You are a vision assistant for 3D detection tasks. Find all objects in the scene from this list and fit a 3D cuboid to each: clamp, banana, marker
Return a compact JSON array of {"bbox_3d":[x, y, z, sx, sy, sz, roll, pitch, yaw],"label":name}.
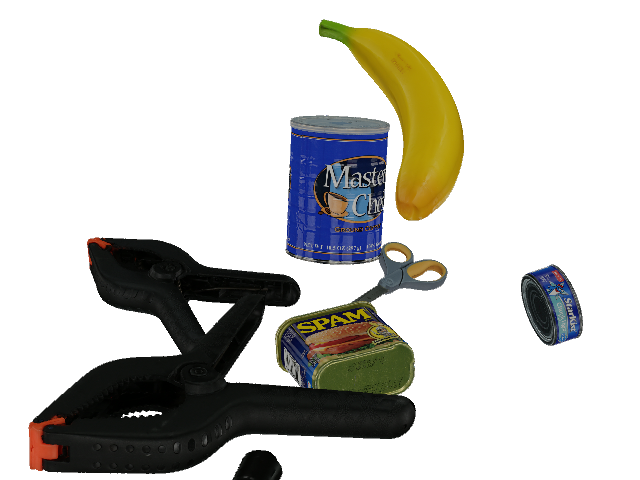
[{"bbox_3d":[-0.073,0.086,0.624,0.209,0.036,0.165,-9,27,-30],"label":"clamp"},{"bbox_3d":[0.055,-0.080,0.681,0.069,0.037,0.198,-10,44,-11],"label":"banana"},{"bbox_3d":[-0.041,0.121,0.420,0.020,0.020,0.121,0,23,18],"label":"marker"},{"bbox_3d":[-0.103,0.033,0.815,0.172,0.039,0.120,29,32,33],"label":"clamp"}]

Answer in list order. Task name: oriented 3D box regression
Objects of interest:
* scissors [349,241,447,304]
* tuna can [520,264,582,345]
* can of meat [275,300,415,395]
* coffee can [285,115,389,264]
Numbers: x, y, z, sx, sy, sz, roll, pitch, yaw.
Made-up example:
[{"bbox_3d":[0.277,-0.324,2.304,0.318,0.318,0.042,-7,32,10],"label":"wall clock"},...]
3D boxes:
[{"bbox_3d":[0.072,0.042,1.284,0.201,0.016,0.096,-10,41,-42],"label":"scissors"},{"bbox_3d":[0.254,0.072,1.180,0.033,0.086,0.086,-18,3,-9],"label":"tuna can"},{"bbox_3d":[0.022,0.103,0.946,0.102,0.057,0.084,-12,26,-20],"label":"can of meat"},{"bbox_3d":[0.017,-0.055,1.114,0.103,0.140,0.103,3,13,-1],"label":"coffee can"}]
